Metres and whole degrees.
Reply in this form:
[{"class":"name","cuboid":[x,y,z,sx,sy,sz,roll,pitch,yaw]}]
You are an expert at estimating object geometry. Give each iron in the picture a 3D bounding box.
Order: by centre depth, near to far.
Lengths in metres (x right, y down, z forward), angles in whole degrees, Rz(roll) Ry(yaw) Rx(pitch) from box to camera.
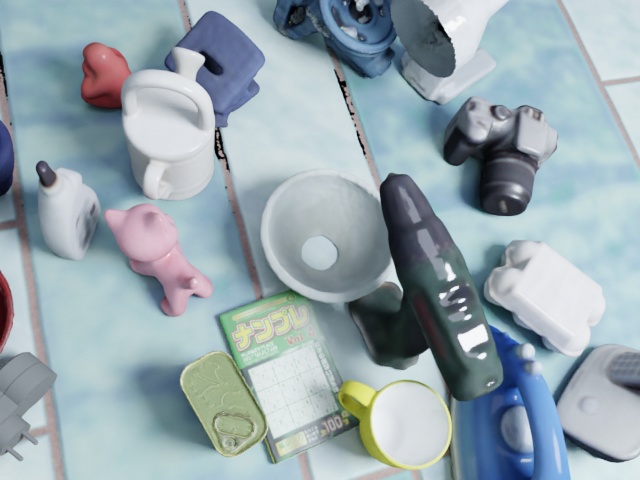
[{"class":"iron","cuboid":[0.220,0.202,0.632,0.119,0.141,0.258,1,70,-12]}]

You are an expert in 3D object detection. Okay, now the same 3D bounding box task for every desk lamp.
[{"class":"desk lamp","cuboid":[0.180,-0.283,0.762,0.203,0.213,0.118,-37,81,-22]}]

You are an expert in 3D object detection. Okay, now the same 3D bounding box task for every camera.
[{"class":"camera","cuboid":[0.246,-0.112,0.775,0.143,0.100,0.137,18,67,-5]}]

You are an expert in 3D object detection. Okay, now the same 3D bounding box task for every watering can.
[{"class":"watering can","cuboid":[-0.169,-0.134,0.641,0.101,0.194,0.173,-8,72,-15]}]

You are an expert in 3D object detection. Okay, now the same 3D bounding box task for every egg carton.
[{"class":"egg carton","cuboid":[0.288,0.072,0.734,0.150,0.069,0.107,37,67,3]}]

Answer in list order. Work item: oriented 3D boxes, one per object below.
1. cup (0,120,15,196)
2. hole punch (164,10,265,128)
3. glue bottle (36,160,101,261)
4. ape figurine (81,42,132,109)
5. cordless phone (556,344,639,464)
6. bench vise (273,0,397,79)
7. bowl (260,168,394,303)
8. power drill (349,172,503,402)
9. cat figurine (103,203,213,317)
[{"class":"cup","cuboid":[-0.383,-0.073,0.625,0.091,0.095,0.118,30,67,0]},{"class":"hole punch","cuboid":[-0.135,-0.219,0.736,0.108,0.091,0.101,42,67,5]},{"class":"glue bottle","cuboid":[-0.267,-0.039,0.596,0.037,0.173,0.078,16,67,-6]},{"class":"ape figurine","cuboid":[-0.265,-0.208,0.703,0.076,0.092,0.078,36,67,3]},{"class":"cordless phone","cuboid":[0.368,0.179,0.649,0.094,0.185,0.148,40,67,5]},{"class":"bench vise","cuboid":[0.022,-0.321,0.738,0.207,0.219,0.121,17,67,-6]},{"class":"bowl","cuboid":[0.006,0.002,0.694,0.167,0.074,0.167,4,69,-11]},{"class":"power drill","cuboid":[0.100,0.065,0.619,0.076,0.208,0.229,-23,76,-19]},{"class":"cat figurine","cuboid":[-0.174,0.013,0.627,0.067,0.117,0.128,-40,82,-22]}]
